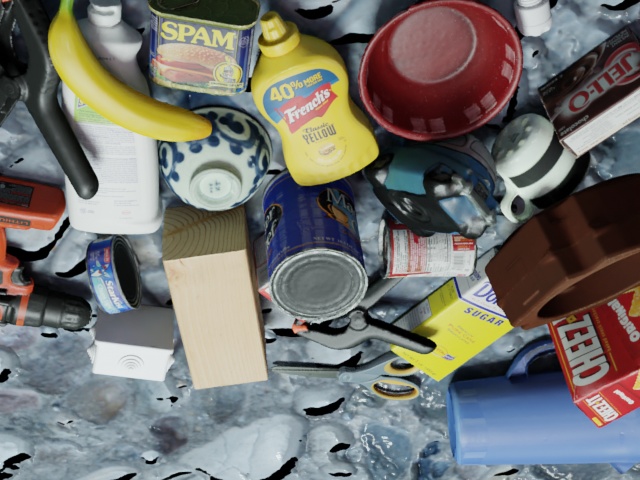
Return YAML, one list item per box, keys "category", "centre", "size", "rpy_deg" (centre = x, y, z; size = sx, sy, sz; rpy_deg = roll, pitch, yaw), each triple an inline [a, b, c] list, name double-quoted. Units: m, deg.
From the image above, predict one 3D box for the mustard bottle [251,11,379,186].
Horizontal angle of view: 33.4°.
- category: "mustard bottle"
  centre: [-0.015, -0.145, 1.061]
  size: [0.096, 0.058, 0.191]
  rpy_deg: [-19, 130, 10]

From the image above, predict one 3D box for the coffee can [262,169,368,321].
- category: "coffee can"
  centre: [-0.007, 0.001, 1.134]
  size: [0.102, 0.140, 0.103]
  rpy_deg: [-3, 131, -4]

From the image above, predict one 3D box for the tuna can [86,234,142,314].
- category: "tuna can"
  centre: [-0.227, 0.038, 1.179]
  size: [0.034, 0.086, 0.086]
  rpy_deg: [-13, 131, 7]

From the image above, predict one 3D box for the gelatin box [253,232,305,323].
- category: "gelatin box"
  centre: [-0.038, 0.039, 1.198]
  size: [0.030, 0.089, 0.073]
  rpy_deg: [-38, 125, 21]

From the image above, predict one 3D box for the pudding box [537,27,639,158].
- category: "pudding box"
  centre: [0.283, -0.148, 1.069]
  size: [0.114, 0.090, 0.039]
  rpy_deg: [-37, 126, 24]

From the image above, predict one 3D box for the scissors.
- category: "scissors"
  centre: [0.048, 0.161, 1.363]
  size: [0.201, 0.016, 0.096]
  rpy_deg: [18, 125, -21]

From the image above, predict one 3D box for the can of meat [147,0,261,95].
- category: "can of meat"
  centre: [-0.112, -0.188, 1.008]
  size: [0.102, 0.057, 0.084]
  rpy_deg: [9, 133, -2]

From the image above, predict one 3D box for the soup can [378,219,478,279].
- category: "soup can"
  centre: [0.121, 0.009, 1.203]
  size: [0.102, 0.068, 0.068]
  rpy_deg: [-1, 131, -6]

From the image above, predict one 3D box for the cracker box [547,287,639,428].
- category: "cracker box"
  centre: [0.380, 0.095, 1.243]
  size: [0.214, 0.164, 0.072]
  rpy_deg: [-33, 125, 21]

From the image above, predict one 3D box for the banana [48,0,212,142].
- category: "banana"
  centre: [-0.185, -0.142, 0.986]
  size: [0.070, 0.037, 0.197]
  rpy_deg: [-36, 127, 14]

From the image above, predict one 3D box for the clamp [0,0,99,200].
- category: "clamp"
  centre: [-0.274, -0.142, 1.014]
  size: [0.165, 0.036, 0.210]
  rpy_deg: [25, 126, 18]

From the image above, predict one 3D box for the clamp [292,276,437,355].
- category: "clamp"
  centre: [0.055, 0.097, 1.272]
  size: [0.172, 0.039, 0.120]
  rpy_deg: [-18, 96, 16]

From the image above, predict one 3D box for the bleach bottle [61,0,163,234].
- category: "bleach bottle"
  centre: [-0.204, -0.122, 1.058]
  size: [0.102, 0.068, 0.251]
  rpy_deg: [1, 129, -9]

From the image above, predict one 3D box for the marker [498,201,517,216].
- category: "marker"
  centre: [0.162, -0.037, 1.200]
  size: [0.121, 0.020, 0.020]
  rpy_deg: [1, 131, -7]

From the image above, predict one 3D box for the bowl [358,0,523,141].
- category: "bowl"
  centre: [0.114, -0.177, 1.048]
  size: [0.162, 0.055, 0.162]
  rpy_deg: [-3, 131, -4]

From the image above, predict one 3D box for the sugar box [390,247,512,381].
- category: "sugar box"
  centre: [0.177, 0.093, 1.299]
  size: [0.093, 0.048, 0.176]
  rpy_deg: [34, 121, -30]

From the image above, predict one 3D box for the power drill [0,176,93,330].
- category: "power drill"
  centre: [-0.331, 0.022, 1.172]
  size: [0.184, 0.057, 0.188]
  rpy_deg: [11, 129, -15]

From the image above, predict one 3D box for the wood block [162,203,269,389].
- category: "wood block"
  centre: [-0.116, 0.065, 1.212]
  size: [0.091, 0.090, 0.206]
  rpy_deg: [-7, 131, 0]

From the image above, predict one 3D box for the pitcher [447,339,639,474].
- category: "pitcher"
  centre: [0.289, 0.218, 1.378]
  size: [0.243, 0.149, 0.145]
  rpy_deg: [-4, 147, 2]
